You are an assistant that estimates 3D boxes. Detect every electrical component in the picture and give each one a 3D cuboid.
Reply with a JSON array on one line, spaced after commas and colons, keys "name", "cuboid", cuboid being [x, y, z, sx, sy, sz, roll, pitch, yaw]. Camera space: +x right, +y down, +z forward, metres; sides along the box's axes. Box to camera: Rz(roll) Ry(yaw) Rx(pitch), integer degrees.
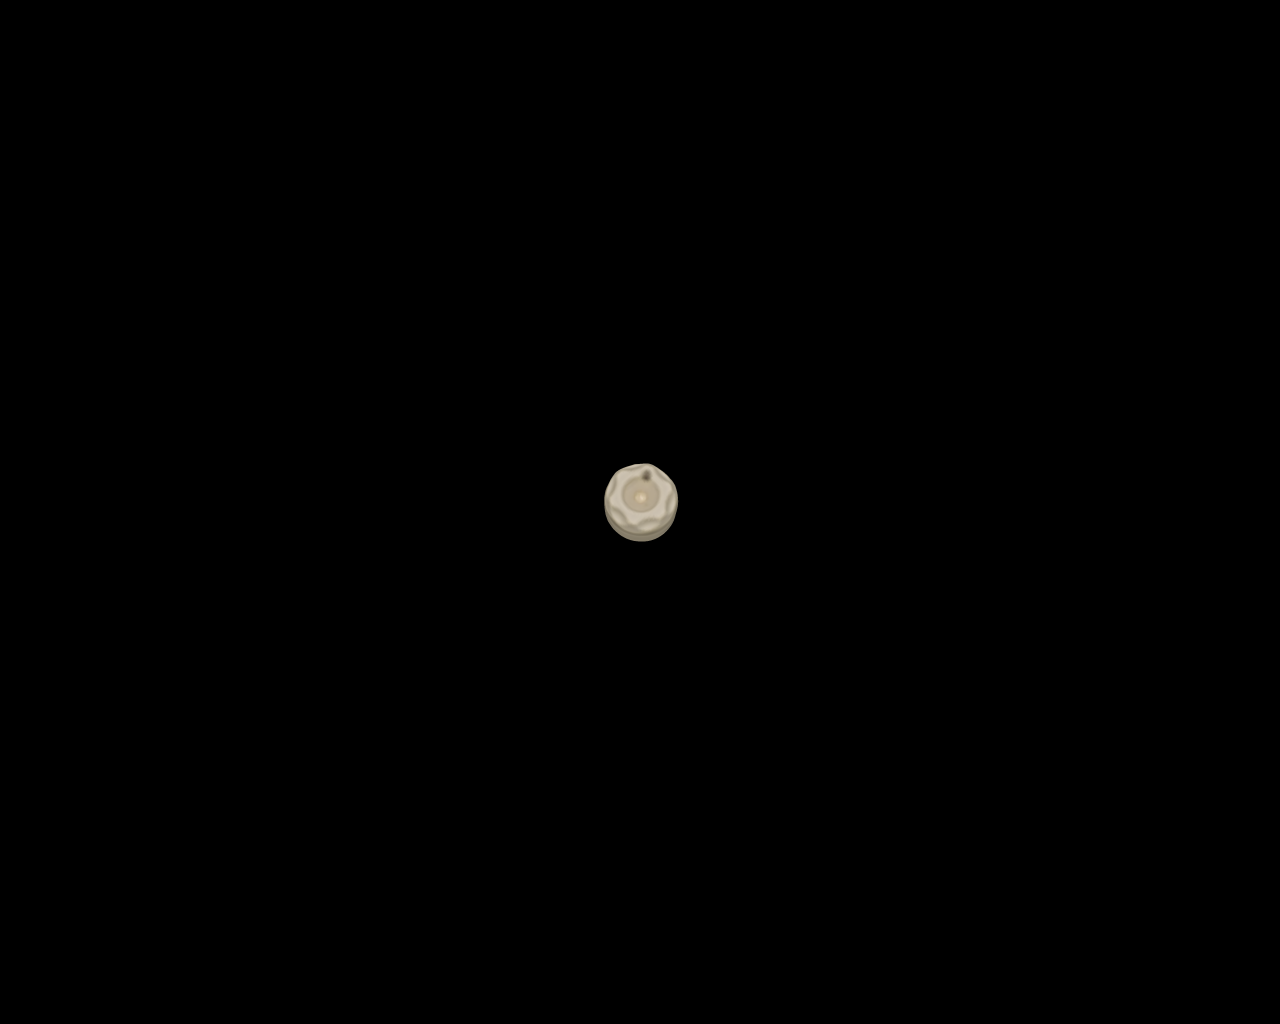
[{"name": "electrical component", "cuboid": [0.001, -0.003, 0.650, 0.043, 0.043, 0.062, 0, -15, 0]}]
